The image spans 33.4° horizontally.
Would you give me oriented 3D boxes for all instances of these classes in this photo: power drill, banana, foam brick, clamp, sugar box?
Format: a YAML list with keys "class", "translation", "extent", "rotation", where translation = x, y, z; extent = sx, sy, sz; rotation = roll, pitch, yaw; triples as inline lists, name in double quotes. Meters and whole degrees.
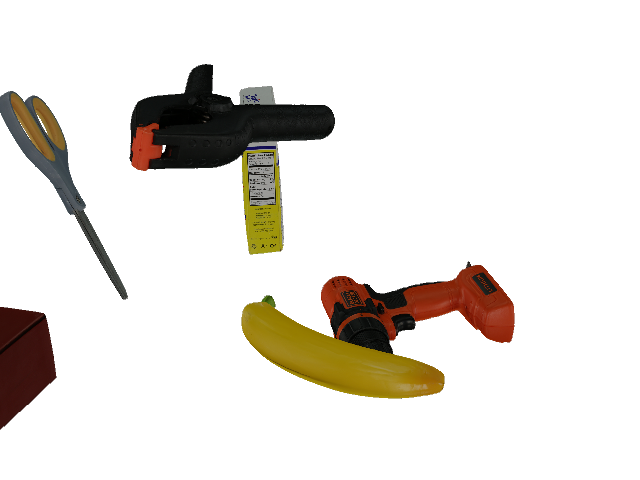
- class: "power drill"
  translation: [0.105, 0.084, 1.129]
  extent: [0.187, 0.057, 0.184]
  rotation: [-6, 28, -12]
- class: "banana"
  translation: [0.001, 0.081, 0.820]
  extent: [0.198, 0.037, 0.069]
  rotation: [23, 39, 40]
- class: "foam brick"
  translation: [-0.222, 0.085, 0.709]
  extent: [0.053, 0.051, 0.078]
  rotation: [7, 29, 23]
- class: "clamp"
  translation: [-0.081, -0.087, 0.737]
  extent: [0.120, 0.039, 0.171]
  rotation: [21, 24, 30]
- class: "sugar box"
  translation: [-0.070, -0.082, 1.246]
  extent: [0.048, 0.176, 0.093]
  rotation: [-6, 26, -3]

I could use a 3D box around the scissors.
- class: "scissors"
  translation: [-0.219, -0.048, 0.944]
  extent: [0.016, 0.201, 0.096]
  rotation: [-26, 23, 10]
